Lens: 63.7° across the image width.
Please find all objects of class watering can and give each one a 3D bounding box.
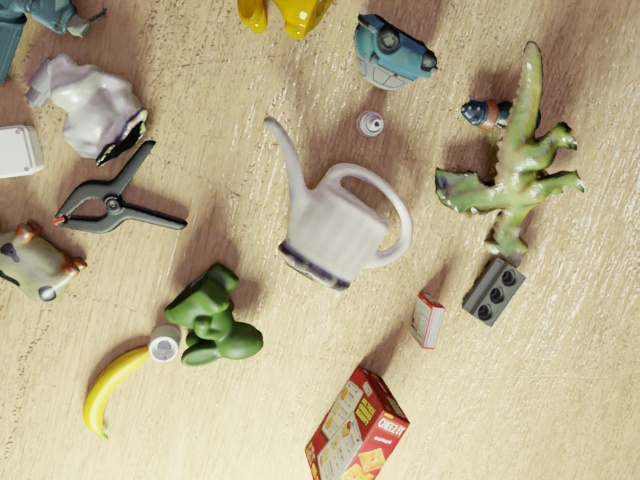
[{"bbox_3d":[0.003,-0.046,0.912,0.345,0.224,0.105,32,5,-16],"label":"watering can"}]

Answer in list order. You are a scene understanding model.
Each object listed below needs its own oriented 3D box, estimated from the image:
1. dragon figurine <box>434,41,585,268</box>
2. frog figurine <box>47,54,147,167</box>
[{"bbox_3d":[0.330,-0.127,0.946,0.242,0.404,0.124,-22,24,10],"label":"dragon figurine"},{"bbox_3d":[-0.360,-0.209,0.814,0.159,0.136,0.124,42,17,-4],"label":"frog figurine"}]
